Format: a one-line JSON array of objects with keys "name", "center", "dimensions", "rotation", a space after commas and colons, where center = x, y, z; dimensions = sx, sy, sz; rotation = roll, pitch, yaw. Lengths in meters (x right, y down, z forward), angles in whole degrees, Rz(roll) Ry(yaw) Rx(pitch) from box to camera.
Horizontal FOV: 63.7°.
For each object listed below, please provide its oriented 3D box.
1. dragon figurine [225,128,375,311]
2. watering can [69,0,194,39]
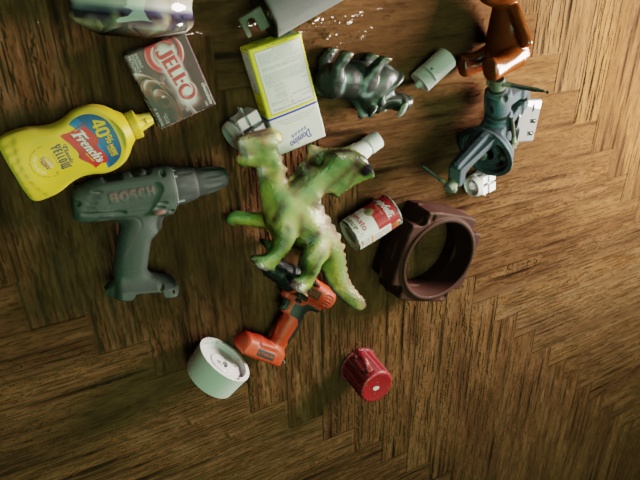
[{"name": "dragon figurine", "center": [0.003, -0.044, 0.874], "dimensions": [0.406, 0.241, 0.124], "rotation": [32, 12, -34]}, {"name": "watering can", "center": [-0.268, -0.360, 0.610], "dimensions": [0.349, 0.220, 0.105], "rotation": [-7, 26, -28]}]
